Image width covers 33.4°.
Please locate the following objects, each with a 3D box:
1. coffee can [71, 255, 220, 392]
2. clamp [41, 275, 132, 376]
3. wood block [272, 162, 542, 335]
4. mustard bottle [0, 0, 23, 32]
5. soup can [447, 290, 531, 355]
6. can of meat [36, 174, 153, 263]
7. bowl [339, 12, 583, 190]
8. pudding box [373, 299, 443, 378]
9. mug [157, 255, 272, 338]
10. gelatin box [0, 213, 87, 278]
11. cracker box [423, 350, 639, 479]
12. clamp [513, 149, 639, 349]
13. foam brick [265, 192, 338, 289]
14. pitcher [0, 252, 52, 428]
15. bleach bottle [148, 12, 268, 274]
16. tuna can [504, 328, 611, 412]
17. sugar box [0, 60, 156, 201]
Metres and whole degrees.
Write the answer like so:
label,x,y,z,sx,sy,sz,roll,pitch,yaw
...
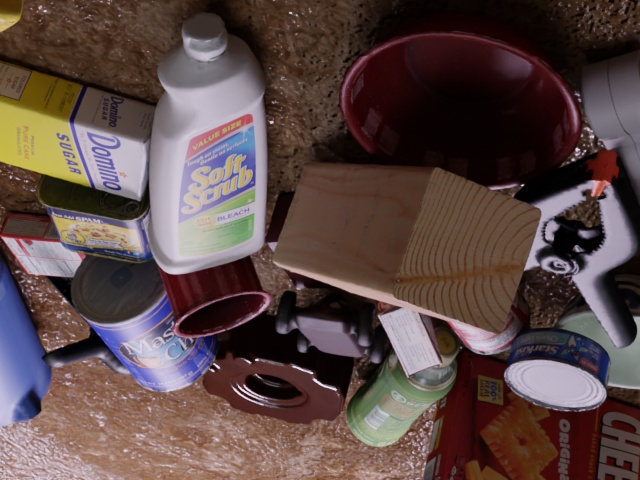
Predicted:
label,x,y,z,sx,sy,sz,roll,pitch,yaw
coffee can,-0.170,0.074,1.059,0.103,0.102,0.140,2,146,19
clamp,-0.230,0.105,1.126,0.039,0.120,0.171,-25,136,33
wood block,0.054,0.000,0.775,0.090,0.090,0.206,20,177,-24
mustard bottle,-0.310,-0.165,0.786,0.192,0.058,0.096,-15,157,39
soup can,0.131,0.045,0.923,0.069,0.068,0.102,-9,140,33
can of meat,-0.193,-0.025,0.959,0.102,0.057,0.084,11,149,7
bowl,0.097,-0.102,0.720,0.162,0.055,0.162,11,148,7
pudding box,0.070,0.054,0.937,0.039,0.090,0.113,-19,140,9
mug,-0.099,0.036,0.970,0.093,0.081,0.117,-21,160,-3
gelatin box,-0.263,0.007,1.063,0.089,0.030,0.073,5,148,16
cracker box,0.219,0.224,1.073,0.213,0.164,0.072,19,150,-6
clamp,0.166,0.005,0.775,0.165,0.036,0.210,13,148,11
foam brick,-0.006,0.001,0.926,0.051,0.053,0.078,-1,144,24
pitcher,-0.386,0.091,1.168,0.149,0.145,0.243,2,144,-2
bleach bottle,-0.091,-0.072,0.820,0.102,0.068,0.251,-14,148,-12
tuna can,0.202,0.110,0.905,0.086,0.033,0.086,15,148,9
sugar box,-0.223,-0.093,0.876,0.176,0.048,0.093,18,149,-2
